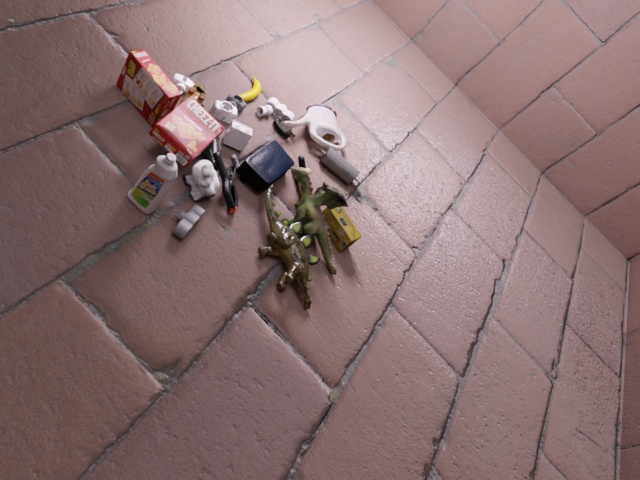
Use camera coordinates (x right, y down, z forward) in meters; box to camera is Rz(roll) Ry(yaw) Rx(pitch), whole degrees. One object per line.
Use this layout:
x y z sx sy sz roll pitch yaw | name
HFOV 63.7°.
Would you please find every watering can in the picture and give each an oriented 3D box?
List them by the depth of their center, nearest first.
-0.020 -0.514 2.267 0.345 0.102 0.229 19 48 -33 | watering can

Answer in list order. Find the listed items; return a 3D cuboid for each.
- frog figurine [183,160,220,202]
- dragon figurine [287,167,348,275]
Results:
-0.384 -0.216 1.736 0.122 0.156 0.140 13 53 -32 | frog figurine
0.006 -0.095 1.892 0.123 0.238 0.413 -23 73 -50 | dragon figurine
